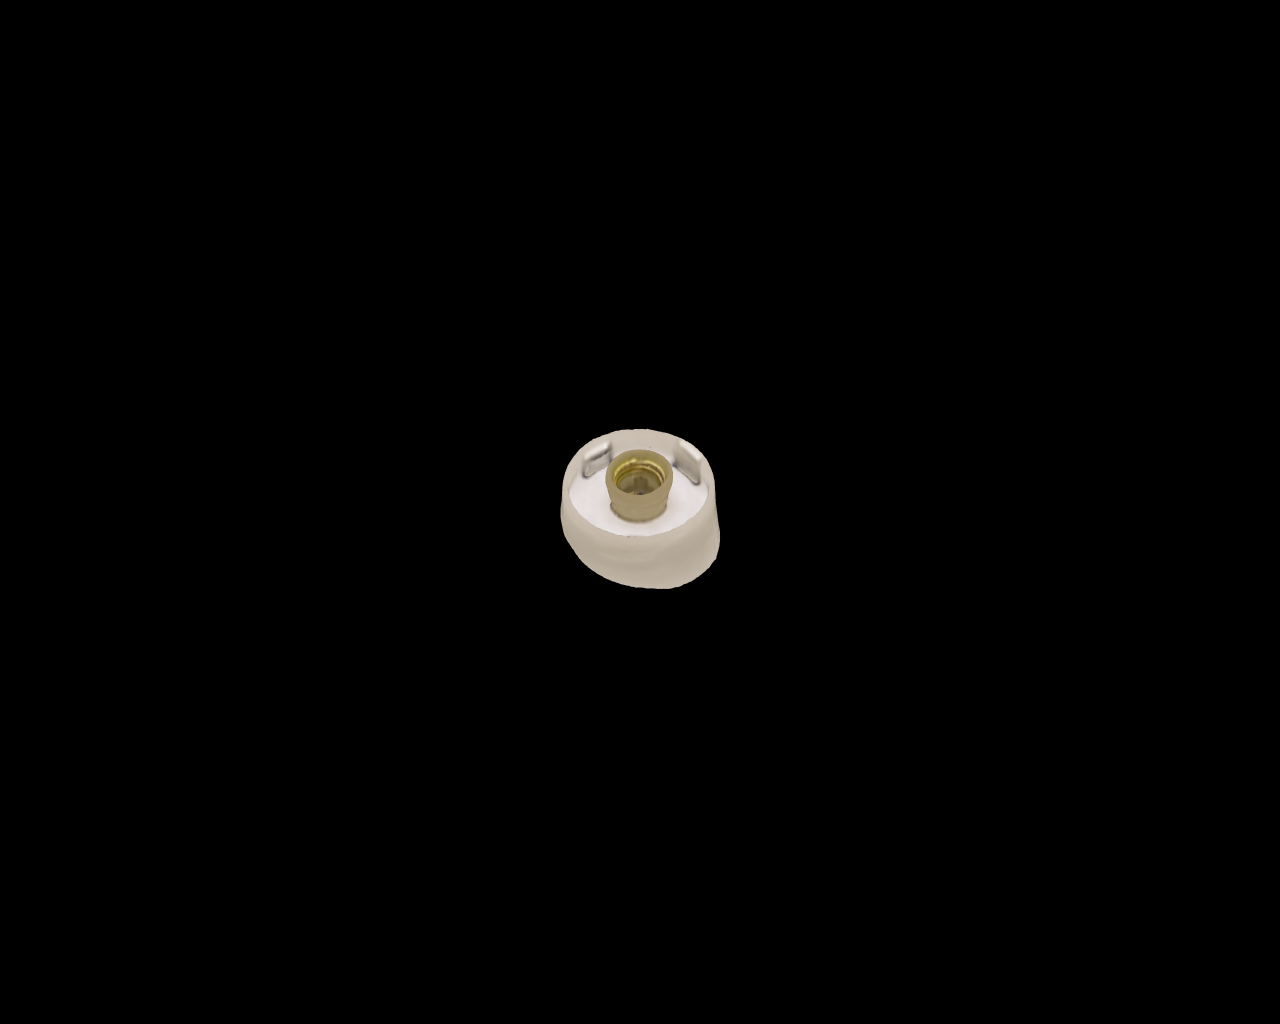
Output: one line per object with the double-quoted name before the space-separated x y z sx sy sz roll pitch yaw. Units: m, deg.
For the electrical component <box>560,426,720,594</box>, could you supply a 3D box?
"electrical component" 0.001 -0.003 0.650 0.099 0.099 0.064 0 -43 0
